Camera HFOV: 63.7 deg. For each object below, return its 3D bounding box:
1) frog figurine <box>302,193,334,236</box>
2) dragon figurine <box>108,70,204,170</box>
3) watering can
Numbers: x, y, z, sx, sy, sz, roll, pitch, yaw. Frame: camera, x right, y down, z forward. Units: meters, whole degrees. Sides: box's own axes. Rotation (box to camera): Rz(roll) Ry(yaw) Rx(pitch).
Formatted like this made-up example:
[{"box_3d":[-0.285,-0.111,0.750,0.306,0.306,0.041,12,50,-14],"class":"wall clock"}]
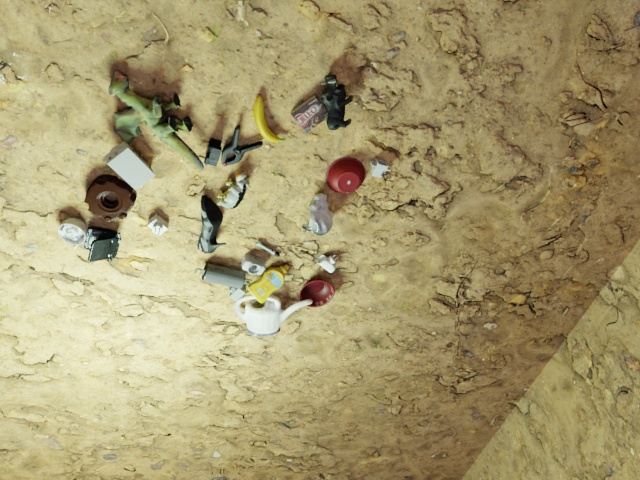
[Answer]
[{"box_3d":[0.006,-0.103,2.046,0.137,0.124,0.157,0,122,-53],"class":"frog figurine"},{"box_3d":[-0.578,-0.384,1.753,0.242,0.125,0.401,-8,127,16],"class":"dragon figurine"},{"box_3d":[-0.209,0.333,2.297,0.348,0.106,0.219,3,123,0],"class":"watering can"}]
